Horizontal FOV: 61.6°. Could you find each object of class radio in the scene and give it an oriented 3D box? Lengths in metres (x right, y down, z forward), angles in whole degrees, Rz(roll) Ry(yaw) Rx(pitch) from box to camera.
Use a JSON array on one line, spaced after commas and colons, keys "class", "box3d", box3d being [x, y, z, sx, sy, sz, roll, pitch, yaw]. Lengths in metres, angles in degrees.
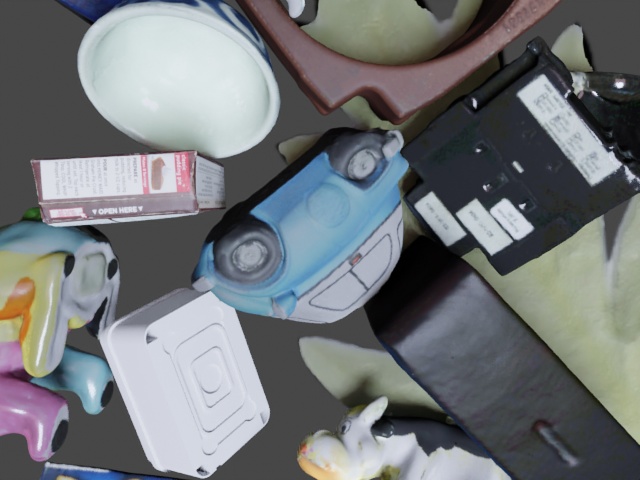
[{"class": "radio", "box3d": [0.130, 0.103, 0.371, 0.073, 0.131, 0.229, -43, 99, 5]}]

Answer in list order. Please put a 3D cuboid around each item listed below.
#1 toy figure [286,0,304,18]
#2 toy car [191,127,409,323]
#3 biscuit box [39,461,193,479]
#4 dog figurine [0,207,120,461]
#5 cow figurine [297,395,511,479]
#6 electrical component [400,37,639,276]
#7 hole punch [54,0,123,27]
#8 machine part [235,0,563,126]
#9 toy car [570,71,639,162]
[{"class": "toy figure", "box3d": [0.026, -0.167, 0.269, 0.154, 0.058, 0.064, -24, 95, 7]}, {"class": "toy car", "box3d": [-0.001, -0.001, 0.362, 0.162, 0.109, 0.102, -38, 105, 0]}, {"class": "biscuit box", "box3d": [-0.103, 0.197, 0.370, 0.203, 0.062, 0.059, -3, 57, 18]}, {"class": "dog figurine", "box3d": [-0.262, 0.066, 0.361, 0.219, 0.108, 0.191, 6, 101, -1]}, {"class": "cow figurine", "box3d": [0.069, 0.165, 0.406, 0.167, 0.068, 0.098, 30, 54, -7]}, {"class": "electrical component", "box3d": [0.122, -0.047, 0.359, 0.134, 0.058, 0.115, -37, 90, 34]}, {"class": "hole punch", "box3d": [-0.146, -0.199, 0.327, 0.116, 0.092, 0.142, 28, 94, -11]}, {"class": "machine part", "box3d": [0.041, -0.192, 0.337, 0.201, 0.087, 0.201, -38, 100, 3]}, {"class": "toy car", "box3d": [0.251, -0.072, 0.384, 0.202, 0.056, 0.073, 9, 106, -3]}]
